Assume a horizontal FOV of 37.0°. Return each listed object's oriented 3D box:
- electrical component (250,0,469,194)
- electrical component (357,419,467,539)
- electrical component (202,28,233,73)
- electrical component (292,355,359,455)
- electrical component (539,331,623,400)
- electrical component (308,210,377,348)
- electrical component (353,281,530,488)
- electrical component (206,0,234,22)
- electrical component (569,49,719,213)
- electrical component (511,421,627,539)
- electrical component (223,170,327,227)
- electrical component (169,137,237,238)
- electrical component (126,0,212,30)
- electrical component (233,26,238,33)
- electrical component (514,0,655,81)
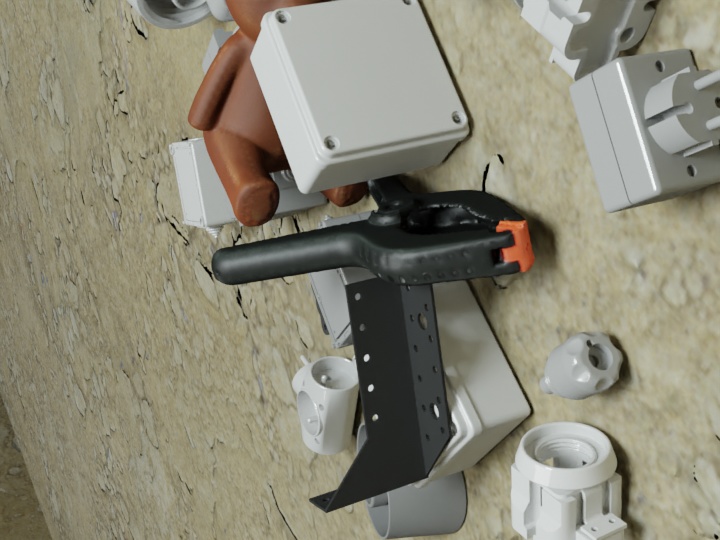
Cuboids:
[{"bbox_3d":[-0.001,-0.115,0.693,0.108,0.109,0.056,69,155,15],"label":"electrical component"},{"bbox_3d":[0.035,0.158,0.828,0.099,0.064,0.099,172,90,-76],"label":"electrical component"},{"bbox_3d":[-0.097,-0.156,0.926,0.089,0.050,0.055,68,152,18],"label":"electrical component"},{"bbox_3d":[-0.034,0.106,0.933,0.079,0.044,0.077,50,143,42],"label":"electrical component"},{"bbox_3d":[0.122,0.058,0.615,0.035,0.035,0.061,70,155,14],"label":"electrical component"},{"bbox_3d":[0.000,0.000,0.797,0.096,0.061,0.061,69,155,18],"label":"electrical component"},{"bbox_3d":[0.052,0.078,0.737,0.108,0.056,0.108,65,152,22],"label":"electrical component"},{"bbox_3d":[-0.095,-0.250,0.875,0.059,0.054,0.095,65,151,22],"label":"electrical component"},{"bbox_3d":[0.145,-0.070,0.495,0.077,0.047,0.065,-24,81,61],"label":"electrical component"},{"bbox_3d":[0.120,0.126,0.626,0.078,0.058,0.057,32,133,54],"label":"electrical component"},{"bbox_3d":[-0.071,-0.071,0.902,0.096,0.062,0.061,2,104,63],"label":"electrical component"},{"bbox_3d":[-0.137,-0.080,1.029,0.062,0.061,0.096,10,111,62],"label":"electrical component"},{"bbox_3d":[-0.159,-0.261,0.941,0.060,0.108,0.108,53,146,28],"label":"electrical component"},{"bbox_3d":[-0.071,-0.189,0.873,0.065,0.044,0.044,-6,96,59],"label":"electrical component"},{"bbox_3d":[0.108,-0.141,0.524,0.057,0.058,0.078,53,146,33],"label":"electrical component"}]
